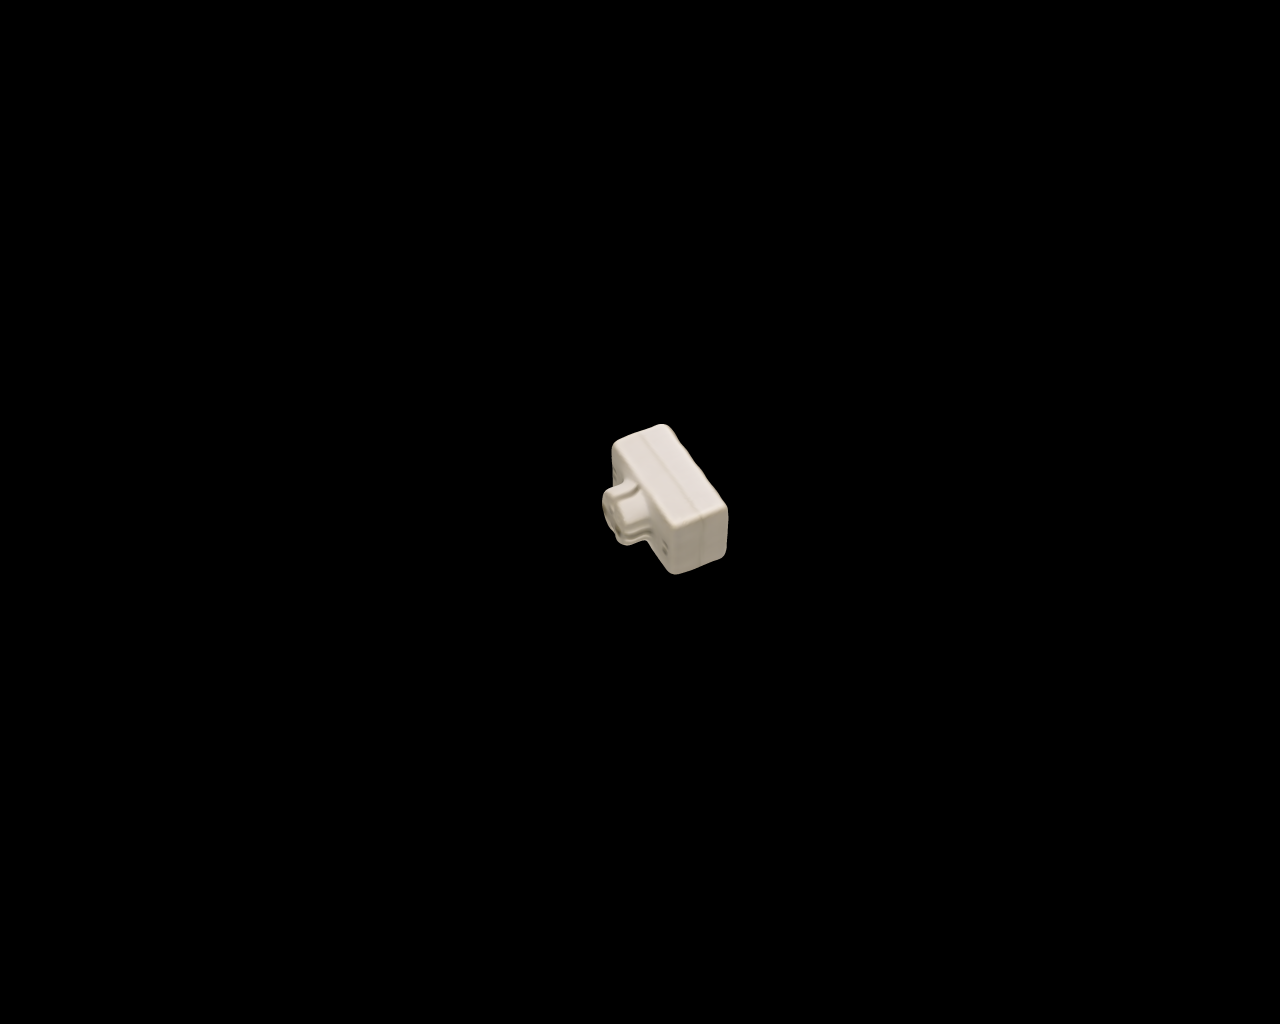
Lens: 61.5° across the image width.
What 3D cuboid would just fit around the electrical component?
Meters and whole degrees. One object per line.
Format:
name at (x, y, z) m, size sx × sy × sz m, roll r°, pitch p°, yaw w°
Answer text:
electrical component at (0.001, -0.003, 0.650) m, size 0.076 × 0.047 × 0.083 m, roll -20°, pitch 50°, yaw -17°
